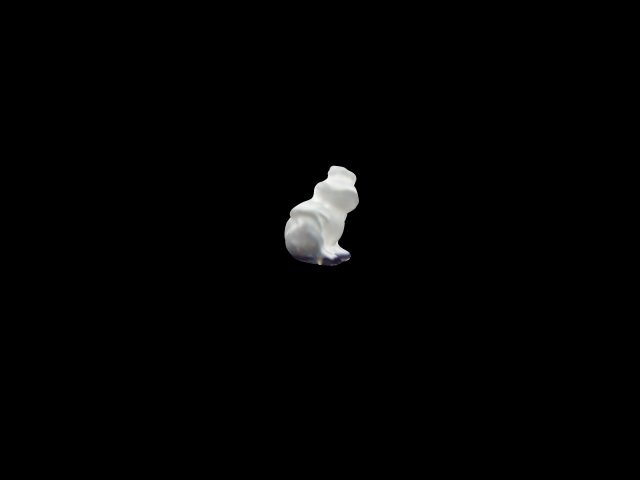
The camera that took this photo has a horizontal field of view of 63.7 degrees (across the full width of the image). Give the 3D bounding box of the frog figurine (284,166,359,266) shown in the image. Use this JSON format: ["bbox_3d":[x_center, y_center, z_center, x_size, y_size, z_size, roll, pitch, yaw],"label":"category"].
[{"bbox_3d":[0.003,-0.043,0.850,0.122,0.159,0.138,1,1,37],"label":"frog figurine"}]
